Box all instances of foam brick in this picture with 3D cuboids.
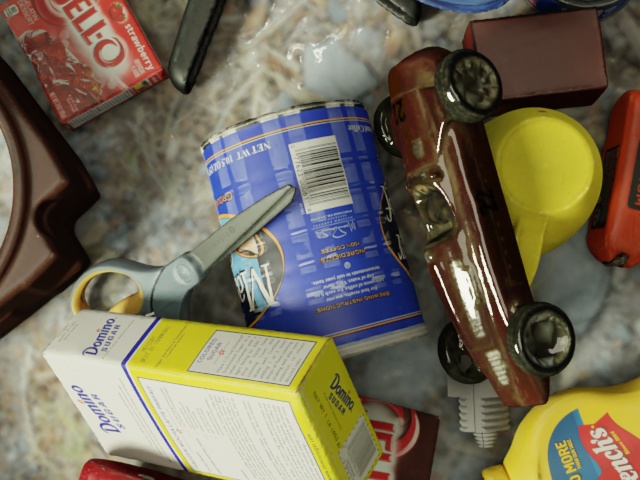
[{"bbox_3d":[0.131,-0.108,0.654,0.078,0.053,0.051,-6,85,1],"label":"foam brick"}]

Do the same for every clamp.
[{"bbox_3d":[-0.049,-0.202,0.676,0.164,0.036,0.210,-23,88,-2],"label":"clamp"}]

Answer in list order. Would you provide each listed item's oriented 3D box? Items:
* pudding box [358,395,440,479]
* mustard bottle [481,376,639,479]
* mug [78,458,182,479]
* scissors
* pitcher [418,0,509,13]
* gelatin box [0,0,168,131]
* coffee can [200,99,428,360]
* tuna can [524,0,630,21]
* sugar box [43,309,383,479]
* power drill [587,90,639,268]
[{"bbox_3d":[0.016,0.144,0.617,0.090,0.039,0.113,13,50,4],"label":"pudding box"},{"bbox_3d":[0.173,0.130,0.629,0.191,0.058,0.096,-20,89,1],"label":"mustard bottle"},{"bbox_3d":[-0.100,0.181,0.627,0.117,0.093,0.081,21,80,-27],"label":"mug"},{"bbox_3d":[-0.070,0.035,0.613,0.202,0.016,0.096,-16,105,38],"label":"scissors"},{"bbox_3d":[0.120,-0.258,0.619,0.149,0.145,0.242,41,75,-31],"label":"pitcher"},{"bbox_3d":[-0.150,-0.126,0.677,0.073,0.030,0.089,-29,85,-1],"label":"gelatin box"},{"bbox_3d":[-0.004,0.001,0.625,0.103,0.103,0.140,-15,85,1],"label":"coffee can"},{"bbox_3d":[0.164,-0.181,0.668,0.086,0.034,0.086,0,85,2],"label":"tuna can"},{"bbox_3d":[-0.061,0.089,0.588,0.177,0.093,0.048,6,43,34],"label":"sugar box"},{"bbox_3d":[0.266,-0.035,0.639,0.187,0.057,0.184,12,86,3],"label":"power drill"}]
